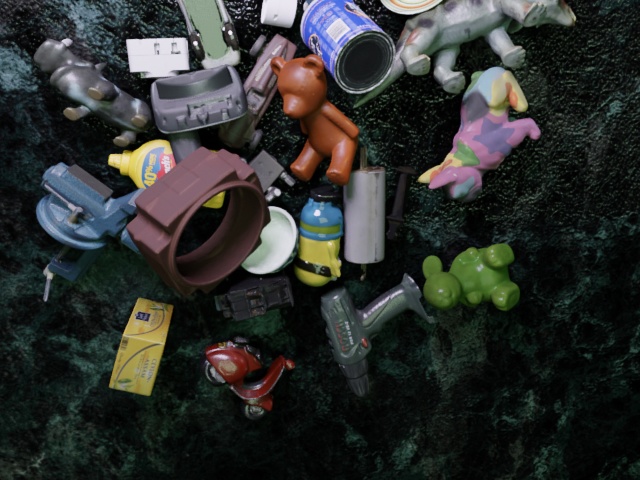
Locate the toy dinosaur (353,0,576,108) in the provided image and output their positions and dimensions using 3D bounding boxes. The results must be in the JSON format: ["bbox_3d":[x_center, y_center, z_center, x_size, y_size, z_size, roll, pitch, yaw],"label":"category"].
[{"bbox_3d":[0.230,-0.357,0.896,0.405,0.192,0.131,-15,142,7],"label":"toy dinosaur"}]

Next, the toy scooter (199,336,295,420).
[{"bbox_3d":[-0.127,0.243,1.008,0.135,0.075,0.183,-38,111,1],"label":"toy scooter"}]

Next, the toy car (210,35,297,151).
[{"bbox_3d":[-0.105,-0.245,0.898,0.089,0.053,0.202,31,98,-14],"label":"toy car"}]

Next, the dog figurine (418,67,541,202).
[{"bbox_3d":[0.266,-0.176,0.962,0.219,0.108,0.191,-34,109,2],"label":"dog figurine"}]

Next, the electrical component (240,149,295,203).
[{"bbox_3d":[-0.101,-0.111,0.936,0.078,0.045,0.102,-41,108,3],"label":"electrical component"}]

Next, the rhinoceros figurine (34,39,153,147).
[{"bbox_3d":[-0.343,-0.229,0.827,0.190,0.112,0.073,35,124,-30],"label":"rhinoceros figurine"}]

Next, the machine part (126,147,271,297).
[{"bbox_3d":[-0.178,-0.024,0.835,0.201,0.087,0.201,-44,152,-21],"label":"machine part"}]

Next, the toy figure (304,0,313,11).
[{"bbox_3d":[-0.028,-0.441,0.858,0.058,0.064,0.154,-50,119,-36],"label":"toy figure"}]

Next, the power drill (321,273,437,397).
[{"bbox_3d":[0.114,0.171,1.041,0.207,0.086,0.231,-25,105,4],"label":"power drill"}]

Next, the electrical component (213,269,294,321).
[{"bbox_3d":[-0.119,0.091,0.949,0.134,0.115,0.058,-13,105,-10],"label":"electrical component"}]

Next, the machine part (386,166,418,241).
[{"bbox_3d":[0.148,-0.067,0.987,0.039,0.084,0.138,13,90,20],"label":"machine part"}]

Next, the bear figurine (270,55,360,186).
[{"bbox_3d":[-0.014,-0.193,0.864,0.195,0.120,0.132,46,63,-51],"label":"bear figurine"}]

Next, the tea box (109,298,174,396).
[{"bbox_3d":[-0.297,0.174,0.906,0.068,0.170,0.098,16,102,-13],"label":"tea box"}]

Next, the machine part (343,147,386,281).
[{"bbox_3d":[0.080,-0.046,0.972,0.079,0.079,0.243,-5,105,-10],"label":"machine part"}]

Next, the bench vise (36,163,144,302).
[{"bbox_3d":[-0.369,-0.006,0.879,0.223,0.129,0.240,32,117,-26],"label":"bench vise"}]

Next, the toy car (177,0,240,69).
[{"bbox_3d":[-0.185,-0.368,0.848,0.073,0.056,0.201,-18,106,1],"label":"toy car"}]

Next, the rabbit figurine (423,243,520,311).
[{"bbox_3d":[0.256,0.071,0.997,0.170,0.159,0.121,-16,106,-27],"label":"rabbit figurine"}]

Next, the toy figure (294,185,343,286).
[{"bbox_3d":[-0.003,-0.004,0.966,0.089,0.082,0.180,3,112,7],"label":"toy figure"}]

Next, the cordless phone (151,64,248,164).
[{"bbox_3d":[-0.178,-0.173,0.848,0.147,0.089,0.184,-14,105,-7],"label":"cordless phone"}]
